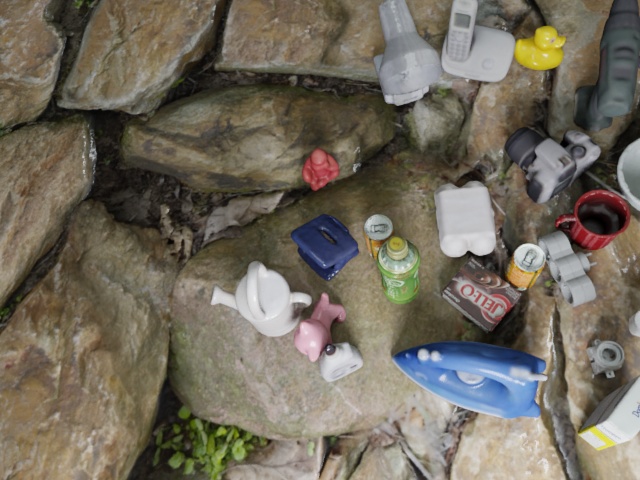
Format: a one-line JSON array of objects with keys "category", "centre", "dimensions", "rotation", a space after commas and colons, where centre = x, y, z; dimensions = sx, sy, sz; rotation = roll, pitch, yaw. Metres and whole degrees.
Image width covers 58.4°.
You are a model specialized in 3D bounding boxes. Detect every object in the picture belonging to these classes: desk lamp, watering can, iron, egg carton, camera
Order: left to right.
[{"category": "watering can", "centre": [-0.107, 0.104, 1.018], "dimensions": [0.173, 0.194, 0.101], "rotation": [-21, 66, 1]}, {"category": "desk lamp", "centre": [0.165, -0.365, 1.156], "dimensions": [0.118, 0.214, 0.203], "rotation": [-15, 66, 3]}, {"category": "egg carton", "centre": [0.274, -0.040, 1.083], "dimensions": [0.107, 0.069, 0.150], "rotation": [-6, 67, 7]}, {"category": "iron", "centre": [0.242, 0.212, 0.945], "dimensions": [0.257, 0.142, 0.119], "rotation": [10, 70, 13]}, {"category": "camera", "centre": [0.433, -0.167, 1.092], "dimensions": [0.143, 0.101, 0.136], "rotation": [-36, 67, -6]}]

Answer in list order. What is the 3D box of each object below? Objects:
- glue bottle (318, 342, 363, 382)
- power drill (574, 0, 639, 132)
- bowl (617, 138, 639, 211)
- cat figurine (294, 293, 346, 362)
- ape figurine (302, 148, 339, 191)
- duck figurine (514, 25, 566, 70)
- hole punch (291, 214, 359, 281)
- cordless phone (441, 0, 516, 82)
[{"category": "glue bottle", "centre": [0.028, 0.199, 0.968], "dimensions": [0.078, 0.173, 0.037], "rotation": [-25, 66, -1]}, {"category": "power drill", "centre": [0.541, -0.313, 1.076], "dimensions": [0.075, 0.209, 0.230], "rotation": [6, 69, 12]}, {"category": "bowl", "centre": [0.624, -0.107, 1.051], "dimensions": [0.167, 0.075, 0.167], "rotation": [-3, 67, 8]}, {"category": "cat figurine", "centre": [-0.006, 0.155, 1.022], "dimensions": [0.067, 0.118, 0.128], "rotation": [16, 71, 16]}, {"category": "ape figurine", "centre": [0.000, -0.153, 1.163], "dimensions": [0.077, 0.092, 0.076], "rotation": [4, 68, 11]}, {"category": "duck figurine", "centre": [0.461, -0.411, 1.197], "dimensions": [0.104, 0.086, 0.077], "rotation": [15, 71, 15]}, {"category": "hole punch", "centre": [0.010, 0.004, 1.097], "dimensions": [0.101, 0.091, 0.108], "rotation": [-43, 68, -9]}, {"category": "cordless phone", "centre": [0.325, -0.415, 1.167], "dimensions": [0.147, 0.185, 0.094], "rotation": [14, 71, 15]}]
